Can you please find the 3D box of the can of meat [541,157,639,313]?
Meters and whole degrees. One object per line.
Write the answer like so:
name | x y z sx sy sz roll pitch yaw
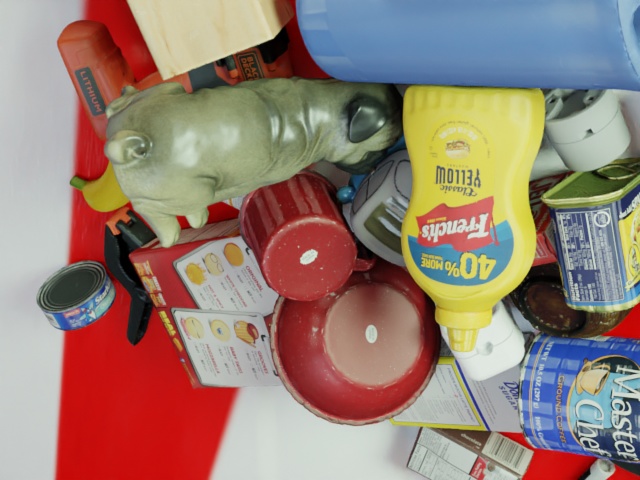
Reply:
can of meat | 0.205 -0.005 0.755 0.058 0.101 0.084 -3 107 38

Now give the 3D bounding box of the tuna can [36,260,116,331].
tuna can | -0.278 0.064 1.221 0.086 0.086 0.033 6 134 33

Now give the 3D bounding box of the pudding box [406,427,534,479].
pudding box | 0.151 0.225 1.093 0.113 0.039 0.090 28 141 14

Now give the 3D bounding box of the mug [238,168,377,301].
mug | -0.006 0.001 0.896 0.117 0.081 0.093 17 113 -22

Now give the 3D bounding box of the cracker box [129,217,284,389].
cracker box | -0.070 0.060 1.055 0.214 0.072 0.164 -9 110 42

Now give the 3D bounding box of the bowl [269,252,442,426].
bowl | 0.039 0.084 0.934 0.162 0.162 0.055 43 166 -7

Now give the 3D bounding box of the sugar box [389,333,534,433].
sugar box | 0.132 0.134 1.012 0.177 0.048 0.093 -5 124 37

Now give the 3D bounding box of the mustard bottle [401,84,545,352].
mustard bottle | 0.105 -0.014 0.755 0.096 0.058 0.192 7 104 27

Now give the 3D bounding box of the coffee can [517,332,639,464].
coffee can | 0.247 0.130 0.873 0.141 0.102 0.103 3 130 36

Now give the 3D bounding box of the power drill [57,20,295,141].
power drill | -0.117 -0.158 0.871 0.188 0.057 0.184 -6 118 23

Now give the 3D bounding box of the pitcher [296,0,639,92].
pitcher | 0.100 -0.162 0.672 0.243 0.144 0.149 5 125 38

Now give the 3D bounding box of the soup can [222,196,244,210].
soup can | -0.079 -0.067 0.954 0.102 0.068 0.068 25 140 14

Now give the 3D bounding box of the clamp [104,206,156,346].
clamp | -0.190 0.054 1.183 0.165 0.036 0.210 -1 128 37

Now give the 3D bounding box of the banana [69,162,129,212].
banana | -0.204 -0.078 1.063 0.069 0.037 0.198 40 141 -4

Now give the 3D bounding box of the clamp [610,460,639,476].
clamp | 0.308 0.202 0.951 0.171 0.039 0.120 31 135 14

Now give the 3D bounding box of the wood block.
wood block | -0.103 -0.230 0.744 0.090 0.090 0.206 -18 108 15

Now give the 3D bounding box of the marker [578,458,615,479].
marker | 0.255 0.248 1.051 0.020 0.020 0.121 31 141 7

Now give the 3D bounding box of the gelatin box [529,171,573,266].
gelatin box | 0.159 -0.014 0.808 0.073 0.089 0.030 -14 117 44
